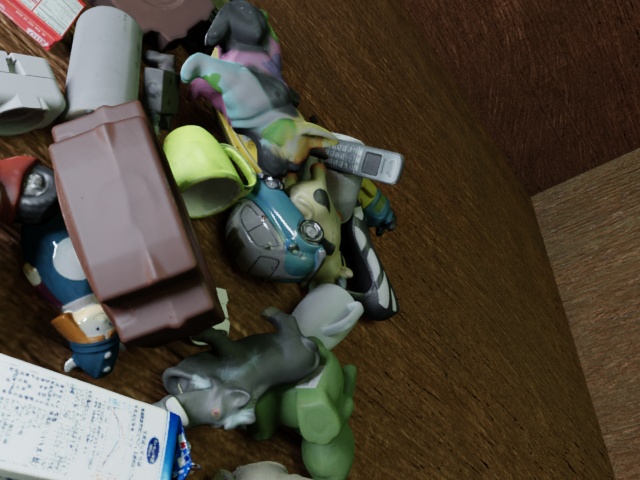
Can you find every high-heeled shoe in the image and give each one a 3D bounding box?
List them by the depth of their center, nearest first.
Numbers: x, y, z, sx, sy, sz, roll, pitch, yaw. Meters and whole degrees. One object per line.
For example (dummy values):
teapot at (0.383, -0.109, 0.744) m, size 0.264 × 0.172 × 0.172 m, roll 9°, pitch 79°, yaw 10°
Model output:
high-heeled shoe at (0.087, 0.017, 0.962) m, size 0.145 × 0.086 × 0.248 m, roll 18°, pitch 66°, yaw -33°

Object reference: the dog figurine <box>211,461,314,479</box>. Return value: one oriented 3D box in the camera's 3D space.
dog figurine at (0.003, 0.269, 0.525) m, size 0.172 × 0.191 × 0.121 m, roll 43°, pitch 34°, yaw -29°

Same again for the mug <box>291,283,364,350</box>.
mug at (0.004, 0.120, 0.746) m, size 0.107 × 0.110 × 0.080 m, roll -41°, pitch 114°, yaw -46°

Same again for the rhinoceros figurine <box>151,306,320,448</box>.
rhinoceros figurine at (-0.090, 0.145, 0.558) m, size 0.190 × 0.073 × 0.112 m, roll -19°, pitch 52°, yaw -33°

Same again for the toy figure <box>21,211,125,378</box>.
toy figure at (-0.221, 0.051, 0.486) m, size 0.064 × 0.058 × 0.154 m, roll -24°, pitch 87°, yaw -21°

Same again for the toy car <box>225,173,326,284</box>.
toy car at (-0.074, -0.007, 0.726) m, size 0.103 × 0.109 × 0.161 m, roll -27°, pitch 77°, yaw -41°

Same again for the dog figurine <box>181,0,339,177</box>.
dog figurine at (-0.065, -0.194, 0.729) m, size 0.219 × 0.108 × 0.191 m, roll 30°, pitch 76°, yaw -7°

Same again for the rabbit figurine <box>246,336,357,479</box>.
rabbit figurine at (-0.010, 0.217, 0.662) m, size 0.159 × 0.121 × 0.170 m, roll -70°, pitch 145°, yaw -61°

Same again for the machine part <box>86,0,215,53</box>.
machine part at (-0.228, -0.348, 0.728) m, size 0.179 × 0.056 × 0.179 m, roll 2°, pitch 86°, yaw -36°

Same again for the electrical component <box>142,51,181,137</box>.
electrical component at (-0.204, -0.181, 0.669) m, size 0.078 × 0.045 × 0.102 m, roll -69°, pitch 167°, yaw -72°

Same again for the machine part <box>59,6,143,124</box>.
machine part at (-0.246, -0.183, 0.613) m, size 0.079 × 0.079 × 0.243 m, roll 30°, pitch 42°, yaw -44°

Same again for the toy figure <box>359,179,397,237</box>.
toy figure at (0.078, -0.085, 1.056) m, size 0.180 × 0.082 × 0.089 m, roll 40°, pitch 24°, yaw -27°

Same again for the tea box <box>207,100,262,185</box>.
tea box at (-0.100, -0.176, 0.807) m, size 0.068 × 0.098 × 0.169 m, roll 131°, pitch -64°, yaw -78°

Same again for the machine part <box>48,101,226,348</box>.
machine part at (-0.162, -0.005, 0.496) m, size 0.201 × 0.087 × 0.201 m, roll 116°, pitch -46°, yaw -77°

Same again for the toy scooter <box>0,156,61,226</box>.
toy scooter at (-0.299, -0.028, 0.401) m, size 0.135 × 0.075 × 0.184 m, roll 39°, pitch 42°, yaw -9°

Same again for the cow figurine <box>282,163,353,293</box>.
cow figurine at (-0.002, -0.002, 0.818) m, size 0.127 × 0.086 × 0.194 m, roll -84°, pitch 160°, yaw -49°

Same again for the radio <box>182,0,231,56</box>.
radio at (-0.217, -0.404, 0.846) m, size 0.229 × 0.073 × 0.131 m, roll 50°, pitch 31°, yaw -20°

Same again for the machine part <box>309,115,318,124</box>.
machine part at (-0.003, -0.149, 0.981) m, size 0.039 × 0.084 × 0.139 m, roll -13°, pitch 83°, yaw -24°

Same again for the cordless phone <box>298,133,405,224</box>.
cordless phone at (0.052, -0.089, 0.863) m, size 0.088 × 0.184 × 0.146 m, roll 7°, pitch 101°, yaw -46°
